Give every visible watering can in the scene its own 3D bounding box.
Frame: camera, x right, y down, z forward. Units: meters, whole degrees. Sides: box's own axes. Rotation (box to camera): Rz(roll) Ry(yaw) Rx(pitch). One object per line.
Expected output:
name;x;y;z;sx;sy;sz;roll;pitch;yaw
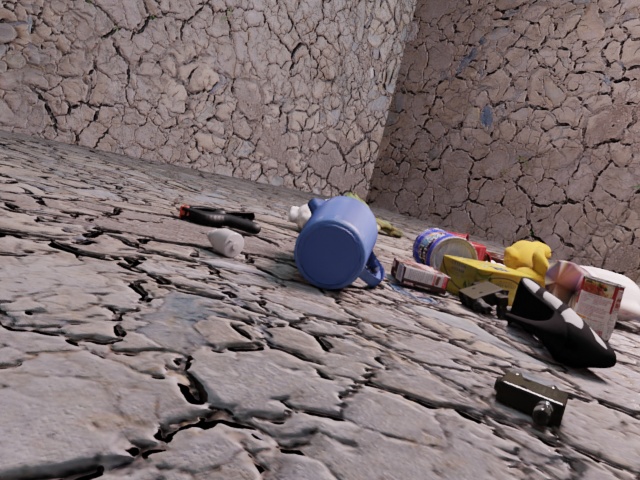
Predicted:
watering can;0.639;0.133;1.114;0.224;0.103;0.352;12;15;-15

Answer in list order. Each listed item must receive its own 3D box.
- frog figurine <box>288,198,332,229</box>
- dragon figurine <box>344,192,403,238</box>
frog figurine;0.004;-0.068;1.351;0.160;0.120;0.139;27;28;10
dragon figurine;0.192;-0.068;1.876;0.244;0.121;0.411;34;15;16
